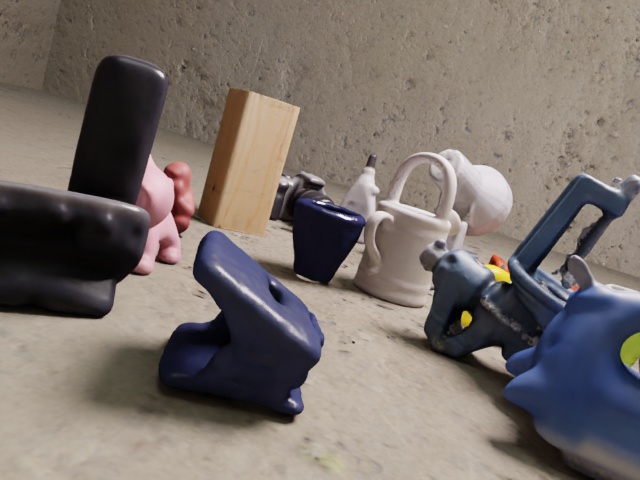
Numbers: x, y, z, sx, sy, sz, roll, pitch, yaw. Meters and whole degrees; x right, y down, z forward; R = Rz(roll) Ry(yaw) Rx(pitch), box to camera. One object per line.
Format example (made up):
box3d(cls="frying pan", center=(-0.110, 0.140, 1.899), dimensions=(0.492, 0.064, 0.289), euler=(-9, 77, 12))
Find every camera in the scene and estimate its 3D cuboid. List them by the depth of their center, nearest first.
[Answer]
box3d(cls="camera", center=(-0.034, -0.076, 1.095), dimensions=(0.144, 0.101, 0.136), euler=(11, 11, -31))

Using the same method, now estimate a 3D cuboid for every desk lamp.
box3d(cls="desk lamp", center=(0.212, -0.033, 0.934), dimensions=(0.117, 0.213, 0.204), euler=(24, 12, 37))

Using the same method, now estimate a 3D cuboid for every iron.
box3d(cls="iron", center=(0.273, 0.114, 0.413), dimensions=(0.257, 0.141, 0.119), euler=(20, 10, 16))

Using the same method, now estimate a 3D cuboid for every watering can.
box3d(cls="watering can", center=(0.123, -0.020, 0.758), dimensions=(0.100, 0.194, 0.173), euler=(20, 10, 20))

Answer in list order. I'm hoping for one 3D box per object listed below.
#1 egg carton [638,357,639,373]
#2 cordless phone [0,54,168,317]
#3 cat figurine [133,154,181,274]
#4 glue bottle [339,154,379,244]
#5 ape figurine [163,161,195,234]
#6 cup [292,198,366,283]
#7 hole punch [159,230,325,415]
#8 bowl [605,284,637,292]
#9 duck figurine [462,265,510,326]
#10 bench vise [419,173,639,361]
box3d(cls="egg carton", center=(0.445, 0.163, 0.653), dimensions=(0.149, 0.069, 0.107), euler=(22, 11, 29))
box3d(cls="cordless phone", center=(-0.189, -0.049, 0.407), dimensions=(0.148, 0.185, 0.093), euler=(10, 12, -37))
box3d(cls="cat figurine", center=(-0.169, -0.033, 0.554), dimensions=(0.067, 0.118, 0.128), euler=(17, 9, 3))
box3d(cls="glue bottle", center=(0.081, -0.084, 1.122), dimensions=(0.078, 0.173, 0.037), euler=(20, 10, 17))
box3d(cls="ape figurine", center=(-0.189, -0.055, 0.724), dimensions=(0.077, 0.092, 0.076), euler=(21, 10, 24))
box3d(cls="cup", center=(0.007, 0.003, 0.729), dimensions=(0.091, 0.095, 0.118), euler=(20, 10, 20))
box3d(cls="hole punch", center=(-0.044, 0.049, 0.382), dimensions=(0.101, 0.091, 0.108), euler=(15, 10, -10))
box3d(cls="bowl", center=(0.570, 0.140, 0.992), dimensions=(0.167, 0.075, 0.167), euler=(17, 9, -3))
box3d(cls="duck figurine", center=(0.204, 0.074, 0.692), dimensions=(0.104, 0.086, 0.077), euler=(17, 9, 1))
box3d(cls="bench vise", center=(0.201, 0.027, 0.548), dimensions=(0.207, 0.220, 0.122), euler=(19, 10, 11))
